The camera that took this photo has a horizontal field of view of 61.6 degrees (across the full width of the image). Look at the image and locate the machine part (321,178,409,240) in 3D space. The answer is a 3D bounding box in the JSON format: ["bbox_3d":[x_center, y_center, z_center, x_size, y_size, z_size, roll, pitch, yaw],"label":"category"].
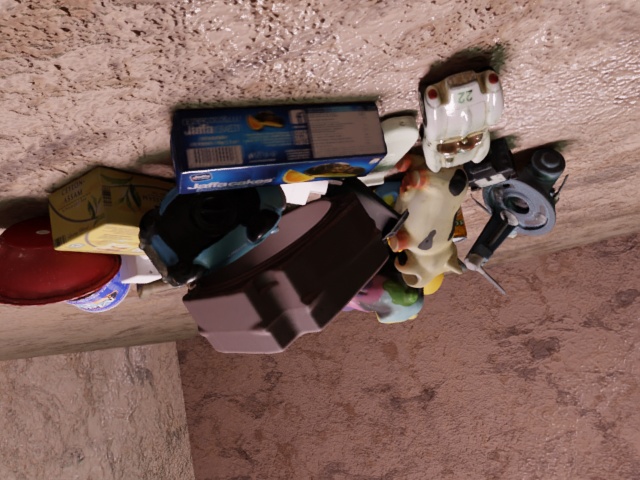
[{"bbox_3d":[0.047,-0.055,0.660,0.084,0.139,0.039,-34,-160,52],"label":"machine part"}]

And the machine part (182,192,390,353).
[{"bbox_3d":[-0.041,0.033,0.610,0.201,0.087,0.201,-13,-155,50],"label":"machine part"}]

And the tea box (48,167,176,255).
[{"bbox_3d":[-0.215,-0.026,0.638,0.098,0.068,0.169,-19,165,28],"label":"tea box"}]

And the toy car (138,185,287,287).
[{"bbox_3d":[-0.110,-0.020,0.589,0.161,0.109,0.103,-42,171,3],"label":"toy car"}]

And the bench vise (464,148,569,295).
[{"bbox_3d":[0.298,-0.032,0.861,0.240,0.129,0.223,-47,173,-21],"label":"bench vise"}]

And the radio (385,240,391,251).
[{"bbox_3d":[0.079,0.047,1.078,0.229,0.073,0.131,-35,-176,-38],"label":"radio"}]

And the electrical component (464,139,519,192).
[{"bbox_3d":[0.226,-0.104,0.742,0.075,0.047,0.119,-18,167,28],"label":"electrical component"}]

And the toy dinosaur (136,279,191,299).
[{"bbox_3d":[-0.143,0.011,0.833,0.472,0.105,0.198,-12,180,41],"label":"toy dinosaur"}]

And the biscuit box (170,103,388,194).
[{"bbox_3d":[-0.040,-0.089,0.522,0.203,0.059,0.063,-7,168,-18],"label":"biscuit box"}]

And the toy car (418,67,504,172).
[{"bbox_3d":[0.144,-0.120,0.564,0.074,0.056,0.201,-13,169,8],"label":"toy car"}]

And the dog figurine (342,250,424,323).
[{"bbox_3d":[0.033,0.071,0.847,0.219,0.108,0.192,-3,-163,-37],"label":"dog figurine"}]

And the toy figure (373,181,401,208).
[{"bbox_3d":[0.093,-0.040,0.824,0.180,0.089,0.082,-13,162,23],"label":"toy figure"}]

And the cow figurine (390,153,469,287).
[{"bbox_3d":[0.151,-0.020,0.739,0.127,0.086,0.194,0,121,-17],"label":"cow figurine"}]

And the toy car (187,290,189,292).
[{"bbox_3d":[-0.159,0.058,1.007,0.202,0.089,0.053,-2,-169,-7],"label":"toy car"}]

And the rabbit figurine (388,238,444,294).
[{"bbox_3d":[0.183,0.009,0.946,0.122,0.173,0.162,-8,173,1],"label":"rabbit figurine"}]
